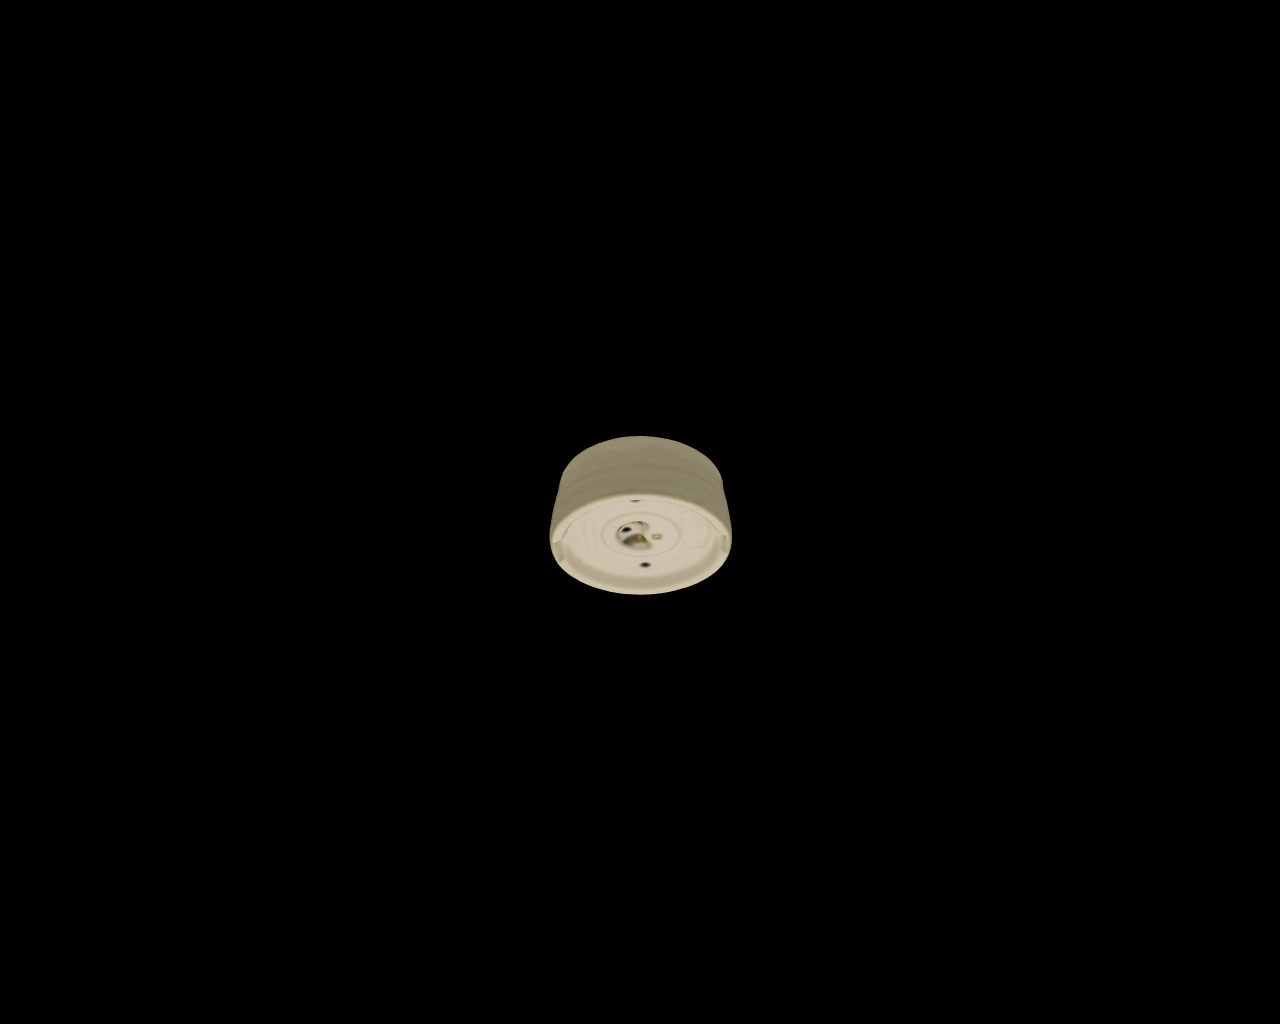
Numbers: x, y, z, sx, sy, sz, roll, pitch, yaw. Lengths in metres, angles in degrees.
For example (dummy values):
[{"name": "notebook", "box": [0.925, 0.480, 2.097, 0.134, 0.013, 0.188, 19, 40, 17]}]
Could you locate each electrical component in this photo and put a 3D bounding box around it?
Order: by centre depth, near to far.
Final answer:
[{"name": "electrical component", "box": [0.001, -0.003, 0.650, 0.108, 0.060, 0.108, 0, -36, 0]}]
